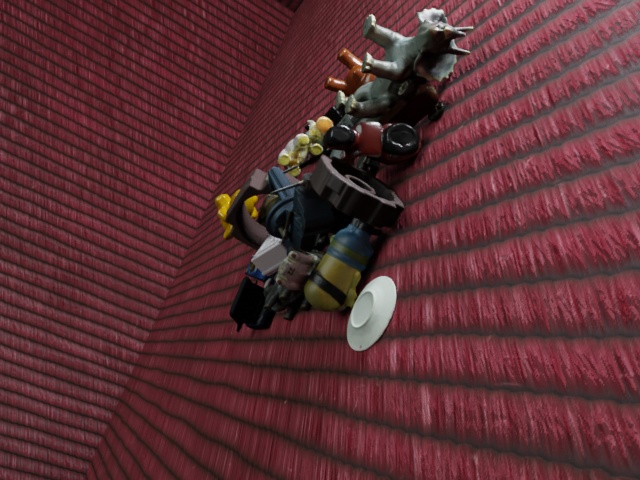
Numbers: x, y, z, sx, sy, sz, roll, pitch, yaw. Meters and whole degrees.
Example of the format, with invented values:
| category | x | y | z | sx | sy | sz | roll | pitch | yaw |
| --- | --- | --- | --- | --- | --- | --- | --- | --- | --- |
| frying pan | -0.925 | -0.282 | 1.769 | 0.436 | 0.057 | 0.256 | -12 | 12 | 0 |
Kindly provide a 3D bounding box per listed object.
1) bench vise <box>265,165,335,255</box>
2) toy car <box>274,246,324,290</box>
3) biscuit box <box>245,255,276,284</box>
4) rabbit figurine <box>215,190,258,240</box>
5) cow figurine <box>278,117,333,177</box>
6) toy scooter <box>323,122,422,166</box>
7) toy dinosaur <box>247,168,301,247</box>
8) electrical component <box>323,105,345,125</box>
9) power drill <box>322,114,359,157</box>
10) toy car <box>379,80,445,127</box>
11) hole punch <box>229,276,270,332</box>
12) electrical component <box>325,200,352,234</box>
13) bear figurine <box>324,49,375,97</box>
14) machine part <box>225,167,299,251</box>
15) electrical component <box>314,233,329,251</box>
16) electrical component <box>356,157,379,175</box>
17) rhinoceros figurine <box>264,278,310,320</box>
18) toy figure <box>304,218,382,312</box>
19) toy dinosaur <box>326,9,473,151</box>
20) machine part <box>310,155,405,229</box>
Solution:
| category | x | y | z | sx | sy | sz | roll | pitch | yaw |
| --- | --- | --- | --- | --- | --- | --- | --- | --- | --- |
| bench vise | -0.060 | -0.078 | 1.111 | 0.223 | 0.129 | 0.241 | 85 | 159 | -49 |
| toy car | -0.026 | 0.057 | 1.027 | 0.073 | 0.056 | 0.201 | -62 | -19 | 6 |
| biscuit box | -0.137 | 0.080 | 1.398 | 0.059 | 0.063 | 0.203 | -67 | 20 | -9 |
| rabbit figurine | -0.231 | -0.075 | 1.499 | 0.173 | 0.122 | 0.162 | 134 | 142 | -64 |
| cow figurine | -0.034 | -0.240 | 1.338 | 0.167 | 0.068 | 0.098 | -44 | 21 | 10 |
| toy scooter | 0.096 | -0.177 | 1.030 | 0.135 | 0.184 | 0.075 | 112 | 160 | -79 |
| toy dinosaur | -0.120 | -0.079 | 1.509 | 0.471 | 0.105 | 0.198 | -27 | 43 | 66 |
| electrical component | 0.052 | -0.326 | 1.401 | 0.075 | 0.048 | 0.119 | -40 | 4 | 44 |
| power drill | 0.060 | -0.223 | 1.275 | 0.232 | 0.086 | 0.207 | -31 | 40 | 59 |
| toy car | 0.152 | -0.232 | 1.044 | 0.202 | 0.089 | 0.053 | -38 | 33 | 52 |
| hole punch | -0.158 | 0.163 | 1.339 | 0.115 | 0.092 | 0.142 | 82 | -157 | -69 |
| electrical component | 0.037 | -0.085 | 1.156 | 0.134 | 0.058 | 0.114 | -118 | 47 | -64 |
| bear figurine | 0.099 | -0.404 | 1.346 | 0.120 | 0.132 | 0.196 | -63 | 13 | 12 |
| machine part | -0.110 | -0.064 | 1.311 | 0.201 | 0.201 | 0.087 | -49 | 20 | 36 |
| electrical component | -0.003 | -0.004 | 1.232 | 0.094 | 0.021 | 0.063 | -29 | 38 | 57 |
| electrical component | 0.100 | -0.177 | 1.163 | 0.078 | 0.045 | 0.102 | -25 | 42 | 58 |
| rhinoceros figurine | -0.075 | 0.112 | 1.188 | 0.190 | 0.073 | 0.112 | -29 | 40 | 57 |
| toy figure | 0.038 | 0.044 | 0.971 | 0.180 | 0.089 | 0.082 | -64 | 14 | 5 |
| toy dinosaur | 0.150 | -0.310 | 1.080 | 0.404 | 0.192 | 0.131 | 120 | 155 | -58 |
| machine part | 0.064 | -0.086 | 0.964 | 0.056 | 0.179 | 0.179 | -59 | 20 | 18 |
